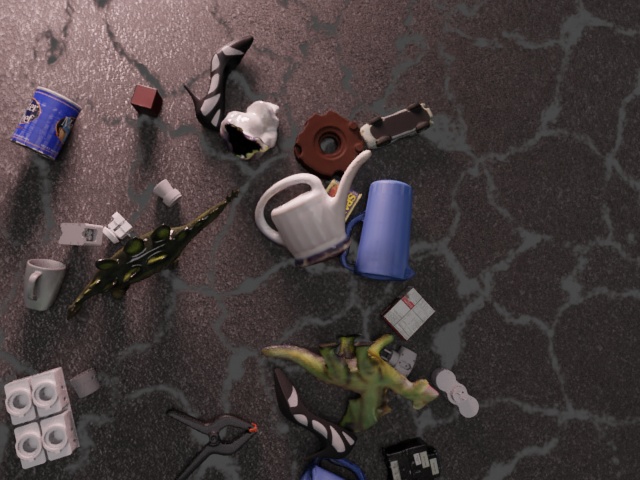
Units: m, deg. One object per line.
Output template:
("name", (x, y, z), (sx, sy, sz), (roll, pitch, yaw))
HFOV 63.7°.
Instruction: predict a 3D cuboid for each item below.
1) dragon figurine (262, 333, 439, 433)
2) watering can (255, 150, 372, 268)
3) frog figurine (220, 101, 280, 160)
("dragon figurine", (0.073, 0.351, 1.236), (0.409, 0.123, 0.242), (-7, 94, 12))
("watering can", (0.004, -0.061, 1.217), (0.345, 0.106, 0.223), (-21, 102, 26))
("frog figurine", (-0.170, -0.282, 1.287), (0.137, 0.120, 0.163), (18, 47, -2))
